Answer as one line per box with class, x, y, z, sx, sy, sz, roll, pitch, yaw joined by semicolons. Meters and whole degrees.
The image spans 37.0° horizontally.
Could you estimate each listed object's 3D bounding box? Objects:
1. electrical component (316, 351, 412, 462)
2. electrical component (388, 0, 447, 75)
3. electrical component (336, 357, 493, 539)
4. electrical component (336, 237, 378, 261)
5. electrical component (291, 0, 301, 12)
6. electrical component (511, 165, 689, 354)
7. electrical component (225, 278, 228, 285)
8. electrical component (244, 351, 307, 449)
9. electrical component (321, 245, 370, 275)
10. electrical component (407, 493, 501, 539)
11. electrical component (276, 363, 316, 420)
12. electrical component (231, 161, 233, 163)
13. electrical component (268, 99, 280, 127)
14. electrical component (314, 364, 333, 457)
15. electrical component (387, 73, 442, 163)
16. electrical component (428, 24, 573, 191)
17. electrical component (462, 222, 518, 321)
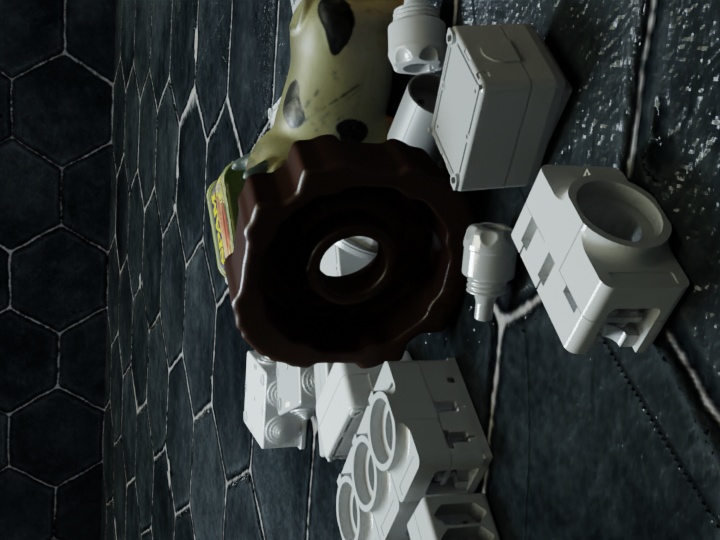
electrical component;0.004;0.109;0.861;0.096;0.062;0.061;113;150;-47
electrical component;0.042;-0.177;0.785;0.043;0.043;0.062;157;113;-69
electrical component;0.032;0.146;0.782;0.089;0.062;0.150;-108;27;-42
electrical component;0.013;-0.045;0.811;0.080;0.080;0.051;-114;36;-49
electrical component;-0.032;-0.257;0.984;0.055;0.050;0.089;121;145;-55
electrical component;0.121;-0.010;0.547;0.089;0.050;0.055;-108;26;-42
electrical component;-0.099;-0.002;1.102;0.062;0.096;0.061;-144;56;-66
electrical component;-0.091;0.136;1.148;0.100;0.048;0.099;-146;57;-67
electrical component;0.000;0.000;0.874;0.062;0.061;0.096;138;129;-64
electrical component;0.062;0.205;0.717;0.075;0.047;0.083;111;152;-45
electrical component;-0.048;0.093;1.028;0.100;0.048;0.099;142;128;-66
electrical component;-0.114;-0.070;1.198;0.061;0.062;0.096;-126;40;-59
electrical component;-0.049;-0.127;1.013;0.062;0.061;0.096;154;114;-69
electrical component;-0.016;0.121;0.939;0.076;0.047;0.083;141;127;-66
electrical component;0.043;-0.098;0.779;0.081;0.043;0.043;113;150;-48
electrical component;0.083;-0.093;0.651;0.096;0.061;0.061;99;160;-46
electrical component;0.081;0.002;0.683;0.035;0.035;0.061;-138;49;-65
